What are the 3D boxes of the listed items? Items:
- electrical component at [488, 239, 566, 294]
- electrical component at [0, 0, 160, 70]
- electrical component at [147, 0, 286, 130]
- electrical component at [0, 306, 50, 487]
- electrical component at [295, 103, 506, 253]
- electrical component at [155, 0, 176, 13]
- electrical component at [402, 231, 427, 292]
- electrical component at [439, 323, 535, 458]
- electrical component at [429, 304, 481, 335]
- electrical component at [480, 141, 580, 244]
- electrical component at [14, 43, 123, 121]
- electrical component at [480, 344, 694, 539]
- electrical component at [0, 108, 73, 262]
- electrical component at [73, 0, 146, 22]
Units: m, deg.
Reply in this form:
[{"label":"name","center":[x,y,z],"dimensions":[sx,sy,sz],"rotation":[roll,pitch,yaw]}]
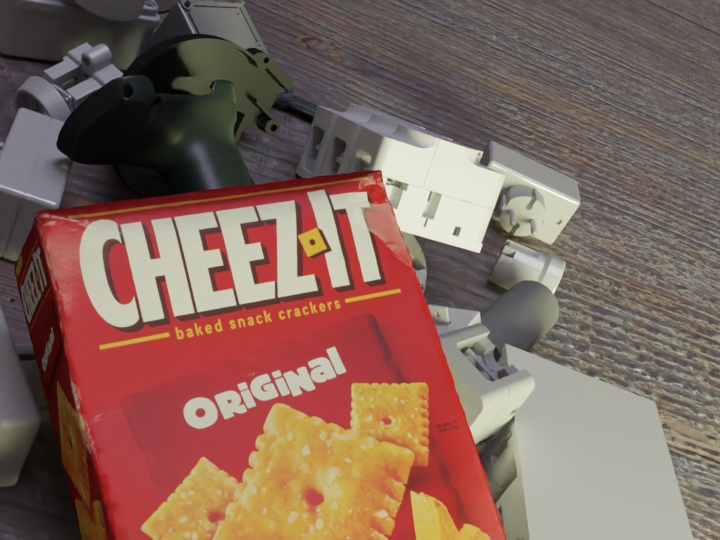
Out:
[{"label":"electrical component","center":[0.123,0.002,0.798],"dimensions":[0.046,0.040,0.040],"rotation":[25,33,2]},{"label":"electrical component","center":[-0.218,-0.202,0.788],"dimensions":[0.109,0.056,0.108],"rotation":[0,44,-38]},{"label":"electrical component","center":[-0.109,-0.151,0.781],"dimensions":[0.062,0.061,0.096],"rotation":[-12,69,-46]},{"label":"electrical component","center":[-0.164,0.053,0.498],"dimensions":[0.076,0.047,0.083],"rotation":[0,44,-38]},{"label":"electrical component","center":[0.025,-0.070,0.742],"dimensions":[0.089,0.061,0.150],"rotation":[15,11,-23]},{"label":"electrical component","center":[-0.192,-0.270,0.893],"dimensions":[0.108,0.060,0.108],"rotation":[20,34,-14]},{"label":"electrical component","center":[0.000,0.000,0.699],"dimensions":[0.079,0.043,0.077],"rotation":[23,34,-14]},{"label":"electrical component","center":[0.042,0.080,0.583],"dimensions":[0.056,0.089,0.050],"rotation":[-13,52,-47]},{"label":"electrical component","center":[0.047,0.055,0.653],"dimensions":[0.048,0.066,0.055],"rotation":[7,31,30]},{"label":"electrical component","center":[0.131,-0.053,0.867],"dimensions":[0.083,0.047,0.075],"rotation":[24,34,-10]},{"label":"electrical component","center":[-0.185,-0.108,0.688],"dimensions":[0.048,0.066,0.055],"rotation":[40,54,15]},{"label":"electrical component","center":[0.119,0.139,0.591],"dimensions":[0.105,0.060,0.186],"rotation":[22,34,-13]},{"label":"electrical component","center":[-0.206,-0.054,0.608],"dimensions":[0.076,0.047,0.083],"rotation":[19,35,-17]},{"label":"electrical component","center":[-0.197,-0.235,0.724],"dimensions":[0.138,0.073,0.052],"rotation":[33,33,4]}]
